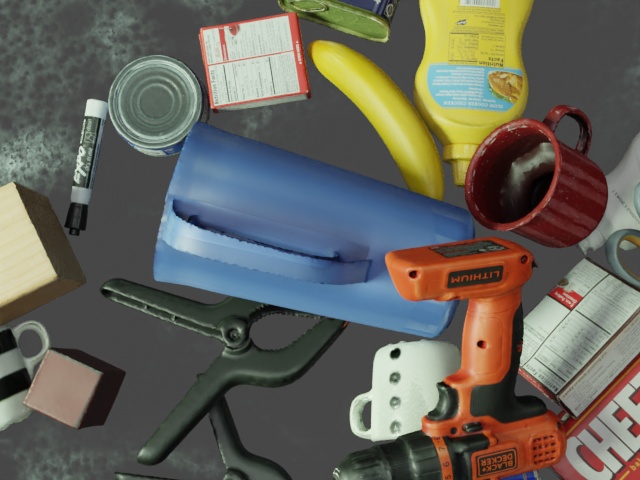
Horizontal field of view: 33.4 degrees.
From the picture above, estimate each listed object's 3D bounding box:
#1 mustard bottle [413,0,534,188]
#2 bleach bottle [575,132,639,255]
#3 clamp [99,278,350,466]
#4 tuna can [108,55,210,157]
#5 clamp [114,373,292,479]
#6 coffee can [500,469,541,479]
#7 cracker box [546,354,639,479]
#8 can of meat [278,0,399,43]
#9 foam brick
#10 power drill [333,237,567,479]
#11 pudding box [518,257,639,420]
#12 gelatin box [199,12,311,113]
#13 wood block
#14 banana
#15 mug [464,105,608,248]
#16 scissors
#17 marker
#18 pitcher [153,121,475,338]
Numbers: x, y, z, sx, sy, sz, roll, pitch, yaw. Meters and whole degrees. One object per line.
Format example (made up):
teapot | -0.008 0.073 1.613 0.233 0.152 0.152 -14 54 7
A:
mustard bottle | 0.129 -0.140 0.906 0.096 0.058 0.191 4 84 -1
bleach bottle | 0.309 -0.079 0.886 0.251 0.068 0.103 -37 67 4
clamp | -0.079 0.078 0.900 0.210 0.036 0.164 -21 69 -9
tuna can | -0.141 -0.118 0.935 0.086 0.033 0.086 0 84 4
clamp | -0.085 0.211 0.895 0.120 0.039 0.171 -42 80 -1
coffee can | 0.105 0.229 0.849 0.140 0.103 0.103 -6 84 3
cracker box | 0.303 0.187 0.855 0.214 0.072 0.164 44 88 8
can of meat | 0.025 -0.230 0.924 0.102 0.057 0.084 19 84 5
foam brick | -0.203 0.124 0.894 0.051 0.078 0.053 23 84 7
power drill | 0.092 0.098 0.784 0.184 0.057 0.188 -9 105 -18
pudding box | 0.211 0.077 0.862 0.113 0.090 0.039 -47 123 0
gelatin box | -0.057 -0.154 0.935 0.089 0.030 0.073 -9 85 3
wood block | -0.318 0.041 0.903 0.206 0.091 0.090 -27 83 1
banana | 0.053 -0.099 0.903 0.037 0.070 0.198 -23 79 -42
mug | 0.183 -0.052 0.863 0.093 0.081 0.117 28 96 50
scissors | 0.309 0.011 0.855 0.201 0.016 0.096 13 83 -27
marker | -0.207 -0.064 0.942 0.020 0.020 0.121 9 85 5
pitcher | -0.006 0.001 0.848 0.243 0.145 0.149 15 57 1
